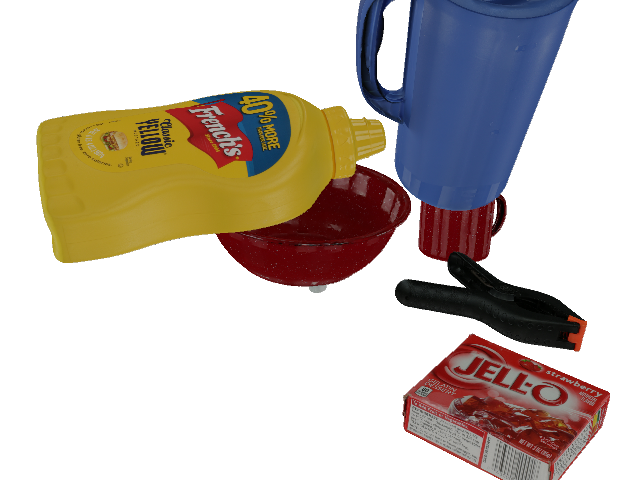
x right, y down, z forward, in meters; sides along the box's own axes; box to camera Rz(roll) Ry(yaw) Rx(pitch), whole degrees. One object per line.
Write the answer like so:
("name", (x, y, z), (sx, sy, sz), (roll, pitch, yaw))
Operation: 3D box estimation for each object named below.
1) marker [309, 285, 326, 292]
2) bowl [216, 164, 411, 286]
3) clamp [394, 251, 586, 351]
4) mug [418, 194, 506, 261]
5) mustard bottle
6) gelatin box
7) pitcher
("marker", (-0.010, 0.000, 1.101), (0.020, 0.121, 0.020), (-6, 32, 3))
("bowl", (-0.014, -0.010, 0.808), (0.162, 0.055, 0.162), (3, 26, -1))
("clamp", (0.167, 0.055, 0.995), (0.172, 0.039, 0.120), (20, 31, 19))
("mug", (0.164, -0.025, 1.218), (0.117, 0.081, 0.093), (-8, 19, -33))
("mustard bottle", (-0.058, -0.043, 0.596), (0.191, 0.058, 0.096), (-10, 41, -9))
("gelatin box", (0.101, 0.092, 0.582), (0.089, 0.030, 0.073), (23, 36, 30))
("pitcher", (0.120, -0.140, 0.911), (0.149, 0.243, 0.144), (31, 54, 19))
